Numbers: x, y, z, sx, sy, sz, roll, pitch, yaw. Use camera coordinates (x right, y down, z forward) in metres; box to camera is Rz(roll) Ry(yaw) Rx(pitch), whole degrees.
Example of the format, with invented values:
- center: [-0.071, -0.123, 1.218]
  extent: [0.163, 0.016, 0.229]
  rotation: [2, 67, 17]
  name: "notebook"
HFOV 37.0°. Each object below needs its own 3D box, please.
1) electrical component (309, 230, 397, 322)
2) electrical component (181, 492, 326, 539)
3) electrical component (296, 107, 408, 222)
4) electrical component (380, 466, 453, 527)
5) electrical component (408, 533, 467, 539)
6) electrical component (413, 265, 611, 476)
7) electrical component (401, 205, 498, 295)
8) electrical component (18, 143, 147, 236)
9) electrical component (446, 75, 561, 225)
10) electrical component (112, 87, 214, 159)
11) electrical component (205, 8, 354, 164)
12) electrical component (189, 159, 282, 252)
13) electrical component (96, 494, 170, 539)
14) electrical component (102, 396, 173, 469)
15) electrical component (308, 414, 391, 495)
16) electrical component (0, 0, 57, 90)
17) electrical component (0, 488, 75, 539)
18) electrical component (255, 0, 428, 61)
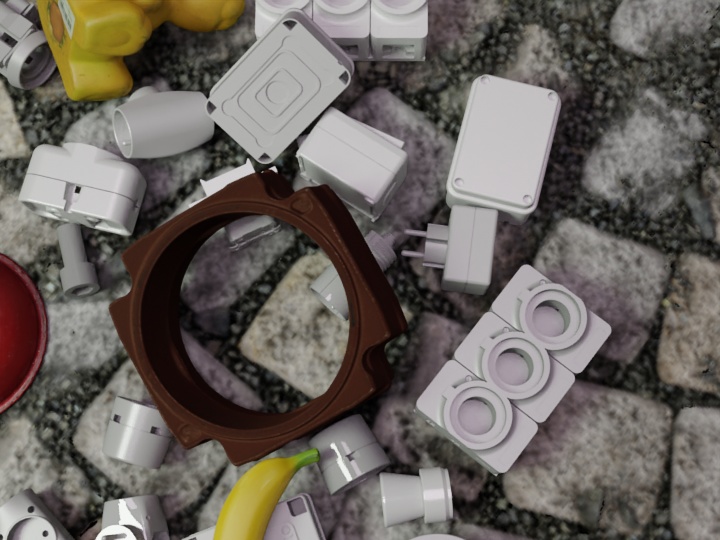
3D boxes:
- center: [0.000, 0.000, 0.915]
  extent: [0.043, 0.043, 0.081]
  rotation: [42, 81, 9]
  name: "electrical component"
- center: [-0.075, 0.246, 0.856]
  extent: [0.109, 0.056, 0.108]
  rotation: [-20, 78, -3]
  name: "electrical component"
- center: [-0.010, -0.097, 0.927]
  extent: [0.096, 0.061, 0.061]
  rotation: [33, 80, 8]
  name: "electrical component"
- center: [0.045, 0.184, 0.874]
  extent: [0.055, 0.045, 0.045]
  rotation: [-6, 78, 0]
  name: "electrical component"
- center: [0.060, 0.262, 0.848]
  extent: [0.108, 0.060, 0.108]
  rotation: [0, 78, 1]
  name: "electrical component"
- center: [0.125, 0.082, 0.886]
  extent: [0.089, 0.061, 0.150]
  rotation: [38, 81, 8]
  name: "electrical component"
- center: [0.074, -0.019, 0.916]
  extent: [0.077, 0.047, 0.065]
  rotation: [7, 78, 3]
  name: "electrical component"
- center: [-0.237, -0.072, 0.930]
  extent: [0.095, 0.053, 0.059]
  rotation: [13, 78, 4]
  name: "electrical component"
- center: [0.123, -0.104, 0.928]
  extent: [0.078, 0.057, 0.113]
  rotation: [14, 78, 4]
  name: "electrical component"
- center: [-0.180, -0.136, 0.943]
  extent: [0.077, 0.043, 0.079]
  rotation: [-17, 42, -28]
  name: "electrical component"
- center: [-0.068, -0.157, 0.914]
  extent: [0.078, 0.057, 0.113]
  rotation: [43, 107, -14]
  name: "electrical component"
- center: [-0.102, -0.054, 0.930]
  extent: [0.081, 0.042, 0.063]
  rotation: [-24, 79, -3]
  name: "electrical component"
- center: [-0.185, 0.220, 0.853]
  extent: [0.043, 0.079, 0.077]
  rotation: [-12, 77, 11]
  name: "electrical component"
- center: [-0.181, 0.134, 0.885]
  extent: [0.055, 0.055, 0.047]
  rotation: [17, 82, 4]
  name: "electrical component"
- center: [-0.010, 0.150, 0.878]
  extent: [0.055, 0.055, 0.047]
  rotation: [-28, 75, -5]
  name: "electrical component"
- center: [-0.306, -0.197, 0.957]
  extent: [0.057, 0.058, 0.078]
  rotation: [35, 81, 11]
  name: "electrical component"
- center: [-0.273, 0.232, 0.869]
  extent: [0.079, 0.044, 0.077]
  rotation: [-43, 80, -7]
  name: "electrical component"
- center: [-0.015, -0.239, 0.958]
  extent: [0.150, 0.061, 0.089]
  rotation: [1, 78, 1]
  name: "electrical component"
